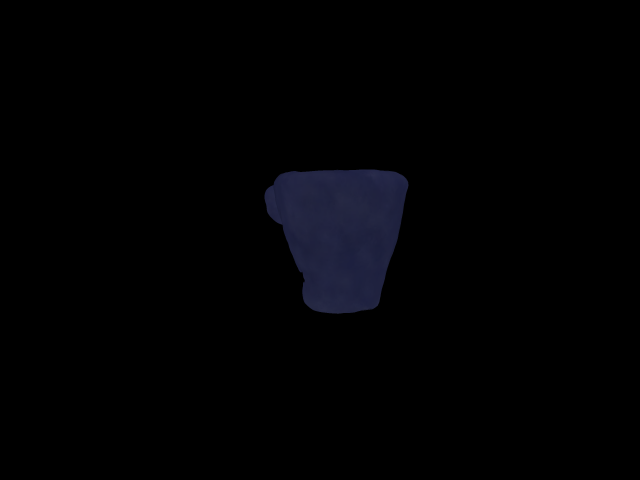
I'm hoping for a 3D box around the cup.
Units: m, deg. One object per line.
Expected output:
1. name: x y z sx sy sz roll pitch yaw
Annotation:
1. cup: 0.004 0.001 0.400 0.117 0.095 0.092 2 3 41
